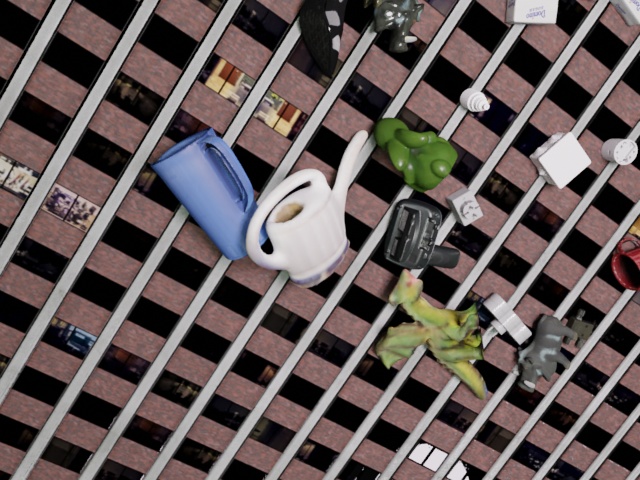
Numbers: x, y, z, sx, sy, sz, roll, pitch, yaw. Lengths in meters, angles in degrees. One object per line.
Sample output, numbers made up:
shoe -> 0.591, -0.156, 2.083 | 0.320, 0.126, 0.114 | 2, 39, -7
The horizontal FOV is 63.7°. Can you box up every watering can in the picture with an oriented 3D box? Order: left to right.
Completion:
watering can -> 0.003, -0.051, 1.022 | 0.352, 0.105, 0.219 | -41, 130, -25

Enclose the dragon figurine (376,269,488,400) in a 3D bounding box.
dragon figurine -> 0.248, 0.237, 1.163 | 0.242, 0.125, 0.402 | -8, 119, 12
